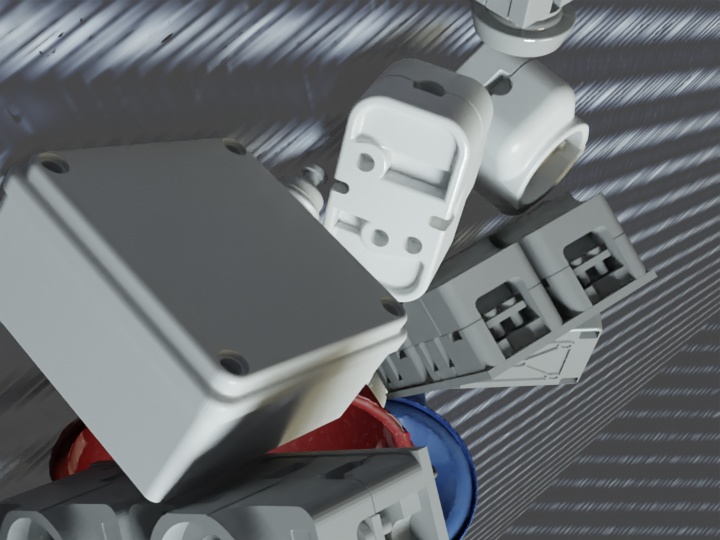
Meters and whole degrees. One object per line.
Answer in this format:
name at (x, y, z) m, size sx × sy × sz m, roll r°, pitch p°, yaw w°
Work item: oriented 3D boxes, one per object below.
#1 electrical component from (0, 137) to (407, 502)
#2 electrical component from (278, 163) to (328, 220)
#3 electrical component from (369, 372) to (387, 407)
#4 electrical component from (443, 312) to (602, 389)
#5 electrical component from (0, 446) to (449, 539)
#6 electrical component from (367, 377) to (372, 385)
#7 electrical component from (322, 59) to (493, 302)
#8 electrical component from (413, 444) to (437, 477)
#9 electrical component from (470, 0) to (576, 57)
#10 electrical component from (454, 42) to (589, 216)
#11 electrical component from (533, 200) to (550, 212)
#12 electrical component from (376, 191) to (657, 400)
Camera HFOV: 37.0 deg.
electrical component at (-0.056, 0.010, 0.372) m, size 0.109 × 0.108 × 0.056 m, roll -16°, pitch 146°, yaw -56°
electrical component at (-0.039, -0.014, 0.465) m, size 0.078 × 0.040 × 0.040 m, roll -57°, pitch 166°, yaw -24°
electrical component at (-0.001, 0.081, 0.720) m, size 0.048 × 0.048 × 0.062 m, roll -57°, pitch 165°, yaw 26°
electrical component at (0.111, 0.042, 0.781) m, size 0.109 × 0.056 × 0.108 m, roll -2°, pitch 154°, yaw 0°
electrical component at (-0.053, 0.124, 0.372) m, size 0.186 × 0.105 × 0.060 m, roll -12°, pitch -177°, yaw 44°
electrical component at (-0.026, 0.049, 0.589) m, size 0.045 × 0.055 × 0.045 m, roll -40°, pitch 159°, yaw -19°
electrical component at (0.022, -0.042, 0.485) m, size 0.059 × 0.054 × 0.095 m, roll -57°, pitch 165°, yaw -54°
electrical component at (-0.023, 0.108, 0.631) m, size 0.056 × 0.108 × 0.109 m, roll -50°, pitch 161°, yaw 16°
electrical component at (0.075, -0.128, 0.473) m, size 0.066 × 0.048 × 0.055 m, roll -35°, pitch 149°, yaw -32°
electrical component at (0.081, -0.072, 0.571) m, size 0.054 × 0.059 × 0.095 m, roll -45°, pitch 160°, yaw -7°
electrical component at (0.132, -0.019, 0.801) m, size 0.055 × 0.045 × 0.045 m, roll -38°, pitch 159°, yaw -22°
electrical component at (0.070, 0.018, 0.620) m, size 0.105 × 0.060 × 0.186 m, roll -29°, pitch 178°, yaw -17°
